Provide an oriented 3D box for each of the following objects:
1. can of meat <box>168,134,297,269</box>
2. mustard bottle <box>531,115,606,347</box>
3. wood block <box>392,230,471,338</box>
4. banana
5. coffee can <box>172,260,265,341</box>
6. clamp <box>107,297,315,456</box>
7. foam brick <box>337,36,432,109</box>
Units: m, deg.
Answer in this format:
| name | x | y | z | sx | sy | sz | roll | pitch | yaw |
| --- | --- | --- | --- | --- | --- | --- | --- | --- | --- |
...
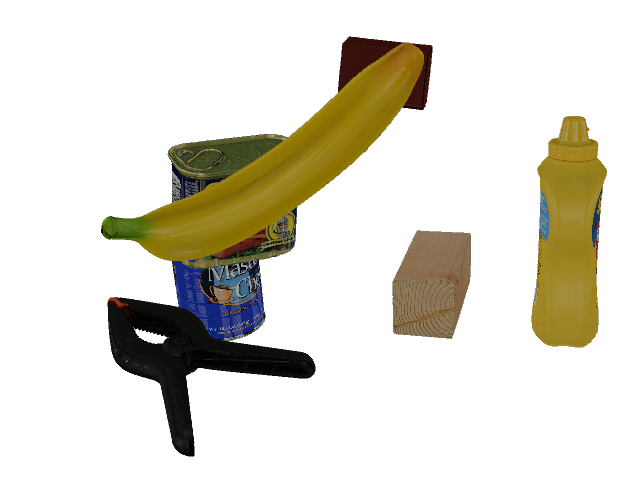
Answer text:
| name | x | y | z | sx | sy | sz | roll | pitch | yaw |
| --- | --- | --- | --- | --- | --- | --- | --- | --- | --- |
| can of meat | -0.066 | -0.030 | 0.831 | 0.102 | 0.084 | 0.057 | -9 | 31 | -23 |
| mustard bottle | 0.214 | -0.012 | 0.920 | 0.058 | 0.192 | 0.096 | 2 | 18 | 13 |
| wood block | 0.173 | 0.063 | 1.627 | 0.091 | 0.090 | 0.206 | 4 | 22 | 14 |
| banana | -0.023 | -0.039 | 0.596 | 0.198 | 0.037 | 0.069 | -32 | -15 | -2 |
| coffee can | -0.121 | 0.033 | 1.247 | 0.103 | 0.140 | 0.103 | -4 | 26 | 2 |
| clamp | -0.120 | 0.106 | 1.000 | 0.164 | 0.036 | 0.210 | -22 | 41 | -36 |
| foam brick | 0.057 | -0.148 | 0.943 | 0.078 | 0.051 | 0.053 | 8 | 18 | 8 |
